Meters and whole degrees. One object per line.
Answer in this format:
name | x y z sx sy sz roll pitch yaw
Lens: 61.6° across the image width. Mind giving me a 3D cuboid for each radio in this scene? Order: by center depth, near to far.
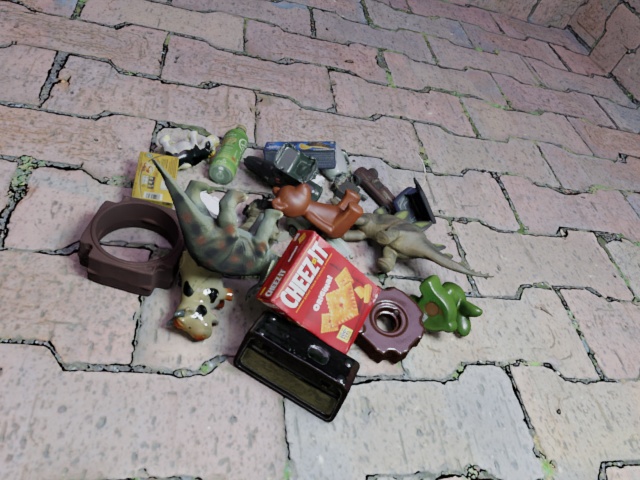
radio | -0.044 0.241 1.040 0.230 0.131 0.073 29 42 5

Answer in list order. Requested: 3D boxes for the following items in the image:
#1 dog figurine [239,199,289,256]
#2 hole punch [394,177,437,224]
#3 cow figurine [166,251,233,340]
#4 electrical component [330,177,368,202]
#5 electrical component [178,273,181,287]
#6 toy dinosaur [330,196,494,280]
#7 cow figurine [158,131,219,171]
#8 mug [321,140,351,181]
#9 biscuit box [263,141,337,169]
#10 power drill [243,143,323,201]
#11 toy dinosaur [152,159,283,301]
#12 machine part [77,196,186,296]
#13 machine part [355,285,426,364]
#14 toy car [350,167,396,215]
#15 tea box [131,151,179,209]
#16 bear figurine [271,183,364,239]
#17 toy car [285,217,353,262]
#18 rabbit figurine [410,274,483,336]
dog figurine | -0.172 -0.021 1.280 0.172 0.121 0.191 -1 35 -28
hole punch | 0.265 -0.090 1.508 0.142 0.092 0.116 61 15 -13
cow figurine | -0.250 0.109 1.101 0.127 0.085 0.195 4 63 -33
electrical component | 0.081 -0.138 1.523 0.102 0.045 0.078 38 47 15
electrical component | -0.275 0.070 1.185 0.063 0.021 0.094 19 46 -6
toy dinosaur | 0.207 -0.003 1.371 0.198 0.105 0.472 -22 46 -41
cow figurine | -0.334 -0.232 1.420 0.167 0.068 0.098 -15 61 -29
mug | 0.044 -0.224 1.575 0.109 0.081 0.107 0 58 -40
biscuit box | -0.055 -0.236 1.497 0.203 0.062 0.059 1 34 6
power drill | -0.093 -0.176 1.388 0.232 0.207 0.086 30 70 -5
toy dinosaur | -0.181 0.006 1.058 0.404 0.131 0.192 24 75 -35
machine part | -0.393 0.007 1.152 0.201 0.087 0.201 19 43 -8
machine part | 0.150 0.186 1.209 0.179 0.056 0.179 5 55 -8
toy car | 0.174 -0.142 1.564 0.089 0.053 0.202 -18 56 -39
tea box | -0.398 -0.130 1.294 0.098 0.068 0.170 9 44 -15
bear figurine | -0.012 -0.089 1.284 0.196 0.132 0.120 32 22 -14
toy car | -0.003 -0.004 1.349 0.202 0.056 0.073 41 46 18
rabbit figurine | 0.312 0.149 1.296 0.159 0.121 0.170 36 30 22
